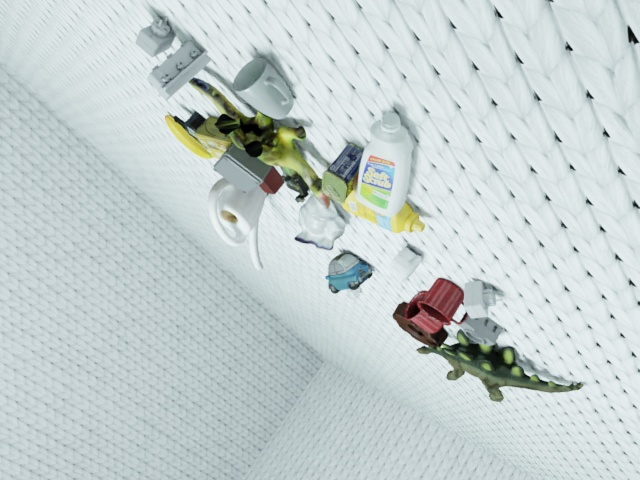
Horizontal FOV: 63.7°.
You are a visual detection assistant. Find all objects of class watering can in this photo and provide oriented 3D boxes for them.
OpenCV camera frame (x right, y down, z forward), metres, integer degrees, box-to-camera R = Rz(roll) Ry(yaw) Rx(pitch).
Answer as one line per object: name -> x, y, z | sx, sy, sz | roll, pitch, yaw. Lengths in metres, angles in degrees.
watering can -> -0.215, -0.074, 1.498 | 0.104, 0.229, 0.340 | 7, 150, 26

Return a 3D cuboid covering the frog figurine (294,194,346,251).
frog figurine -> 0.004, -0.066, 1.317 | 0.139, 0.123, 0.156 | 33, 127, 42

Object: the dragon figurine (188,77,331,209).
dragon figurine -> -0.123, -0.214, 1.169 | 0.415, 0.123, 0.239 | 41, 173, 21
